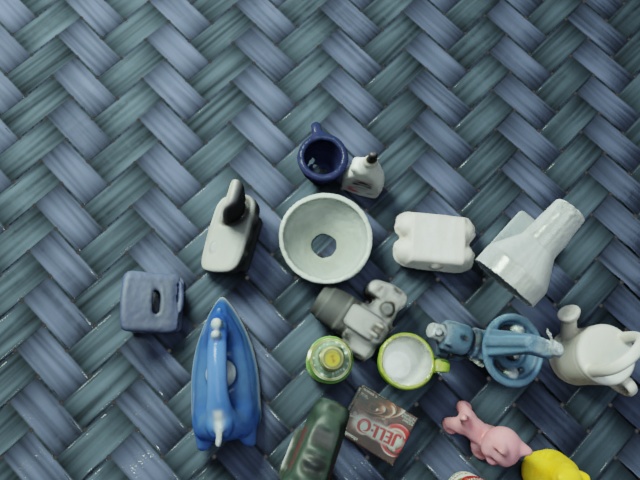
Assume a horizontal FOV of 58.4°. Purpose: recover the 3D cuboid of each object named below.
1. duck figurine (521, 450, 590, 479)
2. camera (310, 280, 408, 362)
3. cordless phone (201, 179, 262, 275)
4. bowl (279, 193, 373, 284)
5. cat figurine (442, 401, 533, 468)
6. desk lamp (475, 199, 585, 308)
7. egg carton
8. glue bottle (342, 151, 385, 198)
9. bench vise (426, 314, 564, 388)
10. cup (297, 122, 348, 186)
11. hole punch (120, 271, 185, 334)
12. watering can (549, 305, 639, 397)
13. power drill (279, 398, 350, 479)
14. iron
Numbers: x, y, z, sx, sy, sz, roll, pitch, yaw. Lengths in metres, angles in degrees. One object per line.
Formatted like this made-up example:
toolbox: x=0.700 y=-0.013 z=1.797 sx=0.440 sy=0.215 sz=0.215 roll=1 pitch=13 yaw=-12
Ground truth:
duck figurine: x=0.397 y=0.395 z=0.958 sx=0.104 sy=0.086 sz=0.077 roll=10 pitch=76 yaw=0
camera: x=0.063 y=0.121 z=0.999 sx=0.136 sy=0.101 sz=0.143 roll=32 pitch=77 yaw=5
cordless phone: x=-0.158 y=-0.021 z=0.979 sx=0.094 sy=0.185 sz=0.148 roll=10 pitch=76 yaw=0
bowl: x=0.010 y=0.004 z=1.039 sx=0.167 sy=0.075 sz=0.167 roll=1 pitch=76 yaw=-3
cat figurine: x=0.279 y=0.328 z=0.952 sx=0.127 sy=0.118 sz=0.067 roll=37 pitch=78 yaw=6
desk lamp: x=0.352 y=0.019 z=0.981 sx=0.118 sy=0.213 sz=0.203 roll=41 pitch=78 yaw=7
egg carton: x=0.209 y=0.005 z=1.052 sx=0.150 sy=0.069 sz=0.107 roll=5 pitch=76 yaw=-2
glue bottle: x=0.083 y=-0.122 z=1.022 sx=0.078 sy=0.173 sz=0.037 roll=13 pitch=76 yaw=1
bench vise: x=0.286 y=0.182 z=0.935 sx=0.207 sy=0.220 sz=0.121 roll=-4 pitch=76 yaw=-4
cup: x=0.000 y=-0.151 z=1.065 sx=0.092 sy=0.095 sz=0.118 roll=-12 pitch=77 yaw=-6
hole punch: x=-0.287 y=0.107 z=0.990 sx=0.101 sy=0.091 sz=0.109 roll=-1 pitch=76 yaw=-3
watering can: x=0.463 y=0.188 z=0.956 sx=0.173 sy=0.194 sz=0.101 roll=28 pitch=77 yaw=4
power drill: x=-0.020 y=0.358 z=0.882 sx=0.075 sy=0.208 sz=0.230 roll=21 pitch=76 yaw=3
iron: x=-0.164 y=0.214 z=0.944 sx=0.118 sy=0.141 sz=0.258 roll=-5 pitch=77 yaw=-4
